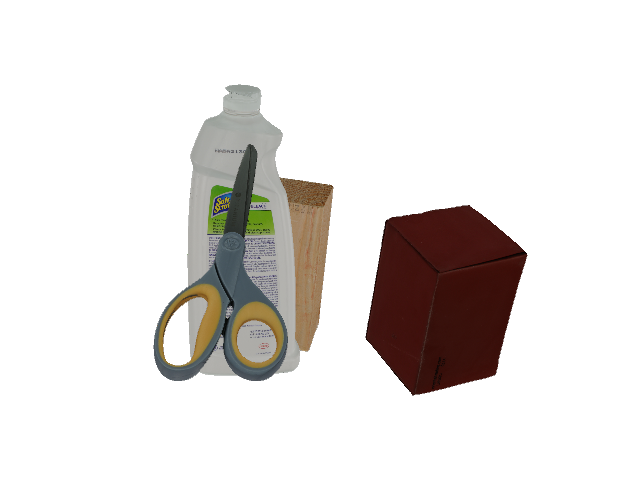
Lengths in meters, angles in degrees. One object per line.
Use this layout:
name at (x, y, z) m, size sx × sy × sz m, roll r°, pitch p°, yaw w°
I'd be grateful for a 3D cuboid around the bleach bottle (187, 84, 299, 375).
bleach bottle at (-0.063, -0.008, 0.922) m, size 0.102 × 0.251 × 0.068 m, roll -1°, pitch 21°, yaw -13°

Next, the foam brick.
foam brick at (0.061, 0.029, 0.536) m, size 0.052 × 0.078 × 0.051 m, roll -9°, pitch 37°, yaw -26°

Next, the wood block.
wood block at (-0.042, 0.030, 1.418) m, size 0.090 × 0.206 × 0.090 m, roll 8°, pitch 23°, yaw 5°

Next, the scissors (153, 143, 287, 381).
scissors at (-0.047, 0.018, 0.739) m, size 0.096 × 0.201 × 0.016 m, roll 21°, pitch -35°, yaw 9°
